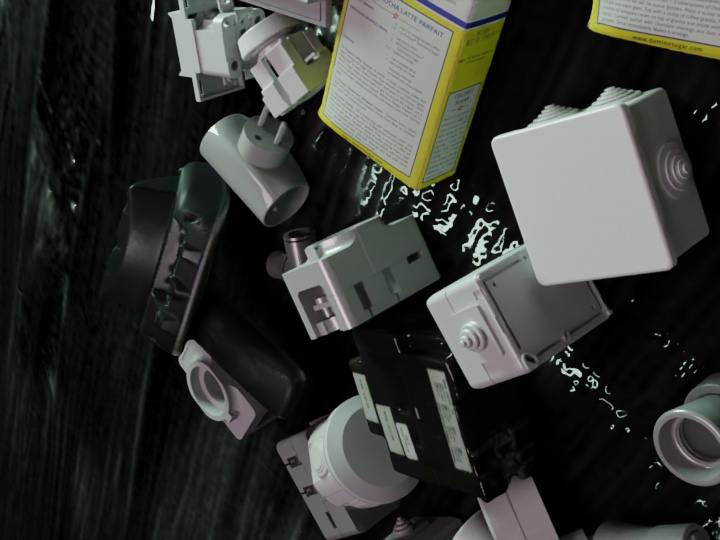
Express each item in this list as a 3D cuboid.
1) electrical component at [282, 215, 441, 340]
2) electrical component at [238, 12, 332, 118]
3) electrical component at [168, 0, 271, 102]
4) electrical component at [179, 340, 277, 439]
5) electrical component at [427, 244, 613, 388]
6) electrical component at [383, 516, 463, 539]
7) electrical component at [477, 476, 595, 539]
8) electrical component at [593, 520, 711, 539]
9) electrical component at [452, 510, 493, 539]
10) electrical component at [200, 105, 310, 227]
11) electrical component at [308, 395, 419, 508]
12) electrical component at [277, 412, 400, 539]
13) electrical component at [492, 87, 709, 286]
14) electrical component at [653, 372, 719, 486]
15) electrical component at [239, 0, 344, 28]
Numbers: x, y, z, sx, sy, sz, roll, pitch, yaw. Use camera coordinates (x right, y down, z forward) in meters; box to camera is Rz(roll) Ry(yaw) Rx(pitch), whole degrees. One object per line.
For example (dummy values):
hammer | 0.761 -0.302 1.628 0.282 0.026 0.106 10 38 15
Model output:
electrical component | 0.000 0.000 0.712 0.050 0.089 0.055 -19 97 50
electrical component | -0.050 -0.141 0.722 0.066 0.048 0.055 -27 98 51
electrical component | -0.098 -0.162 0.761 0.064 0.042 0.081 18 124 45
electrical component | -0.107 0.090 0.905 0.089 0.056 0.050 49 139 16
electrical component | 0.086 0.026 0.628 0.061 0.096 0.061 -30 88 55
electrical component | 0.054 0.228 0.804 0.061 0.062 0.096 -16 99 50
electrical component | 0.135 0.191 0.698 0.052 0.074 0.138 53 -166 -73
electrical component | 0.180 0.173 0.654 0.065 0.044 0.044 -19 97 46
electrical component | 0.096 0.203 0.758 0.055 0.045 0.045 37 134 28
electrical component | -0.072 -0.084 0.778 0.077 0.043 0.079 47 138 17
electrical component | 0.004 0.135 0.794 0.080 0.080 0.051 58 146 6
electrical component | -0.015 0.160 0.850 0.056 0.050 0.089 -31 87 51
electrical component | 0.130 -0.044 0.578 0.100 0.048 0.099 -10 104 49
electrical component | 0.191 0.084 0.579 0.045 0.055 0.045 25 127 37
electrical component | -0.053 -0.207 0.673 0.121 0.063 0.078 26 129 36
